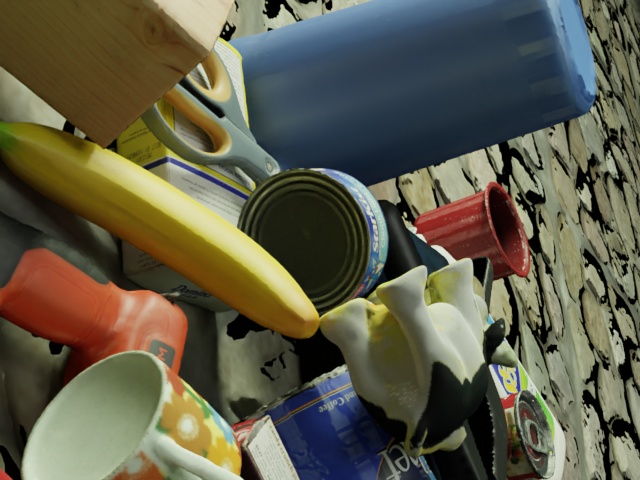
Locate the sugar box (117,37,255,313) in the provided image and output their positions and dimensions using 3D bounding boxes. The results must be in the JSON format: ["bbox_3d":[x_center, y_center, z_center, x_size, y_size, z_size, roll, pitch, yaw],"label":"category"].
[{"bbox_3d":[-0.081,-0.051,0.655,0.093,0.048,0.176,28,52,-53],"label":"sugar box"}]

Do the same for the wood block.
[{"bbox_3d":[-0.144,-0.155,0.502,0.206,0.091,0.090,40,38,-22],"label":"wood block"}]

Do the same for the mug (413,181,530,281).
[{"bbox_3d":[0.144,0.000,1.003,0.117,0.082,0.093,-24,93,-63],"label":"mug"}]

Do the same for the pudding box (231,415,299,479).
[{"bbox_3d":[-0.045,0.151,0.528,0.113,0.090,0.039,65,26,-11],"label":"pudding box"}]

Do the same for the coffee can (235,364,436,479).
[{"bbox_3d":[0.018,0.152,0.601,0.140,0.103,0.102,61,25,13],"label":"coffee can"}]

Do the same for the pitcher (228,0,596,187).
[{"bbox_3d":[0.059,-0.115,0.741,0.144,0.243,0.149,5,73,-65],"label":"pitcher"}]

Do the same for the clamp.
[{"bbox_3d":[0.085,0.079,0.719,0.164,0.036,0.210,32,46,-47],"label":"clamp"}]

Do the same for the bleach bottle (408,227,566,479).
[{"bbox_3d":[0.129,0.104,0.927,0.251,0.068,0.102,59,28,-16],"label":"bleach bottle"}]

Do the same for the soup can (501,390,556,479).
[{"bbox_3d":[0.120,0.161,0.821,0.068,0.102,0.068,41,38,-43],"label":"soup can"}]

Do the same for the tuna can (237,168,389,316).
[{"bbox_3d":[-0.004,0.001,0.621,0.033,0.086,0.086,-10,81,-64],"label":"tuna can"}]

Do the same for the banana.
[{"bbox_3d":[-0.088,-0.008,0.549,0.197,0.037,0.069,30,18,-8],"label":"banana"}]

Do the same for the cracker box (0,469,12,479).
[{"bbox_3d":[-0.126,0.200,0.342,0.213,0.072,0.164,-84,154,-44],"label":"cracker box"}]

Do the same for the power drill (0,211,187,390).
[{"bbox_3d":[-0.142,0.041,0.458,0.187,0.057,0.184,47,40,-39],"label":"power drill"}]

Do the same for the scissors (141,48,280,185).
[{"bbox_3d":[-0.041,-0.064,0.663,0.201,0.016,0.096,27,51,-51],"label":"scissors"}]
